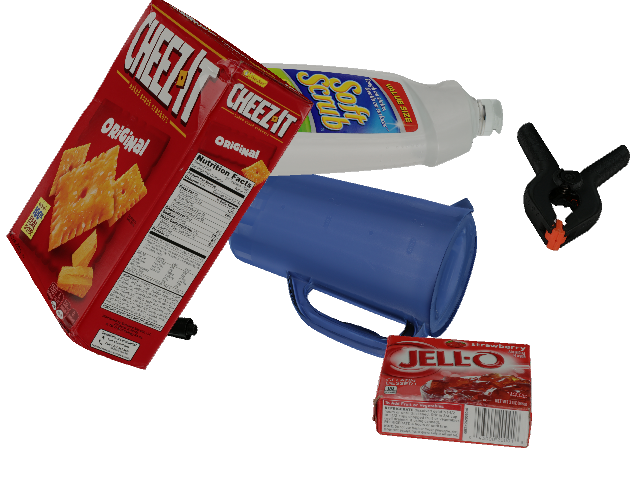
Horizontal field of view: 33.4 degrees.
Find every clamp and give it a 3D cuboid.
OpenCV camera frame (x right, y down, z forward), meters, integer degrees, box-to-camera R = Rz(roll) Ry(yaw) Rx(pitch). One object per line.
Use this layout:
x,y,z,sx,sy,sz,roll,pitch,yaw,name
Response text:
0.246,-0.061,1.111,0.120,0.039,0.171,17,45,18,clamp

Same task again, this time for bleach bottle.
0.025,-0.106,0.893,0.250,0.102,0.068,-3,-30,-4,bleach bottle

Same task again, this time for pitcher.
0.027,0.011,1.090,0.243,0.145,0.149,17,22,21,pitcher

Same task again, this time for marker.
-0.163,0.069,0.918,0.121,0.020,0.020,7,2,16,marker

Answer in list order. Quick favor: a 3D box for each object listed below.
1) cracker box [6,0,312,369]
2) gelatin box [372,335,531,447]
-0.121,-0.046,0.739,0.072,0.214,0.164,26,10,-38,cracker box
0.079,0.087,0.631,0.089,0.030,0.073,4,24,9,gelatin box
